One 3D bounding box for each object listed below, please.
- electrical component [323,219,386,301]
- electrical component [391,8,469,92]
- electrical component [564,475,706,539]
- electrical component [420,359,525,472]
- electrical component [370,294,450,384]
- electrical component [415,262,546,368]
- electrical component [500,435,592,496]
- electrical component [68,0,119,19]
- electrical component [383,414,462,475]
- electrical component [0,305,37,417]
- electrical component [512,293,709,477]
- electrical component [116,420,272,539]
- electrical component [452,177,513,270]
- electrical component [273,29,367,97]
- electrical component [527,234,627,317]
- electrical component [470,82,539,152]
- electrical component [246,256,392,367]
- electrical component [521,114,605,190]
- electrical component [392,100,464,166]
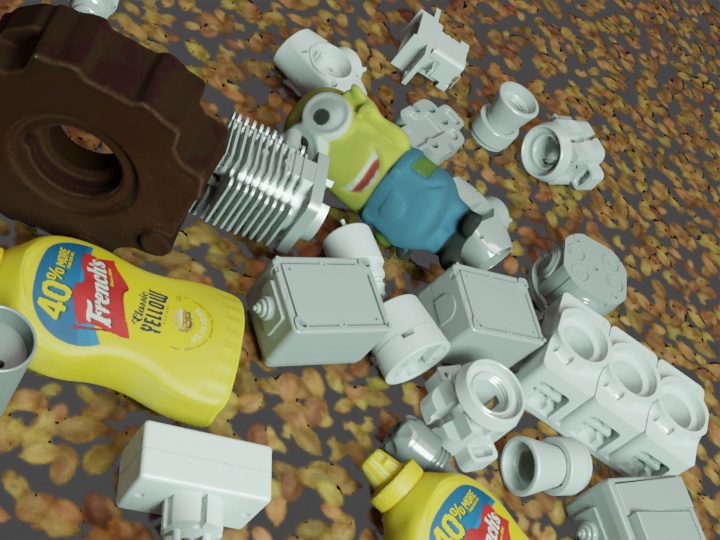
[{"bbox_3d":[0.000,0.000,0.833,0.040,0.040,0.078,-4,59,-36],"label":"electrical component"},{"bbox_3d":[0.070,-0.211,1.046,0.064,0.042,0.081,29,46,-15],"label":"electrical component"},{"bbox_3d":[0.205,0.192,0.809,0.096,0.061,0.061,4,55,-32],"label":"electrical component"},{"bbox_3d":[0.086,0.102,0.800,0.058,0.057,0.078,-3,59,-36],"label":"electrical component"},{"bbox_3d":[0.032,0.051,0.806,0.055,0.055,0.047,-11,60,-39],"label":"electrical component"},{"bbox_3d":[0.098,0.042,0.858,0.096,0.061,0.061,13,51,-37],"label":"electrical component"},{"bbox_3d":[0.141,0.148,0.811,0.055,0.045,0.045,6,54,-31],"label":"electrical component"},{"bbox_3d":[-0.213,-0.217,0.856,0.040,0.040,0.078,22,47,-19],"label":"electrical component"},{"bbox_3d":[0.048,0.133,0.766,0.061,0.035,0.035,40,44,-5],"label":"electrical component"},{"bbox_3d":[-0.226,0.043,0.617,0.043,0.077,0.079,-21,70,-43],"label":"electrical component"},{"bbox_3d":[0.206,0.098,0.882,0.150,0.061,0.089,35,44,-7],"label":"electrical component"},{"bbox_3d":[-0.100,0.141,0.648,0.083,0.047,0.075,17,49,-24],"label":"electrical component"},{"bbox_3d":[0.103,-0.042,0.935,0.079,0.043,0.077,-22,71,-44],"label":"electrical component"},{"bbox_3d":[-0.024,-0.175,0.950,0.077,0.044,0.079,49,44,8],"label":"electrical component"},{"bbox_3d":[0.193,0.012,0.948,0.080,0.051,0.080,18,48,-22],"label":"electrical component"},{"bbox_3d":[0.138,-0.146,1.031,0.045,0.055,0.045,18,48,-22],"label":"electrical component"},{"bbox_3d":[-0.038,0.031,0.767,0.096,0.061,0.061,1,57,-34],"label":"electrical component"},{"bbox_3d":[0.194,-0.114,1.045,0.057,0.058,0.078,-4,59,-40],"label":"electrical component"},{"bbox_3d":[0.049,-0.107,0.938,0.058,0.057,0.078,48,44,7],"label":"electrical component"}]
